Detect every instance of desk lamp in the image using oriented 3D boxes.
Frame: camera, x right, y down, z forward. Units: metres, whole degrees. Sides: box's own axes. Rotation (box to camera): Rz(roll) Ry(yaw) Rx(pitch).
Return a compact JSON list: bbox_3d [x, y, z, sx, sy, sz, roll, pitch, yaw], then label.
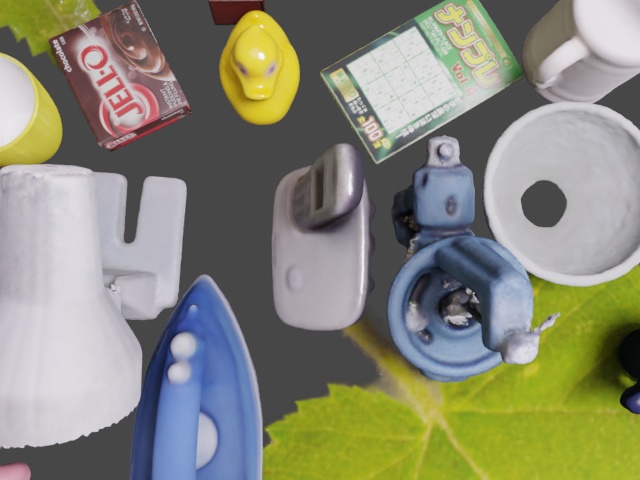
[{"bbox_3d":[-0.182,0.031,0.439,0.118,0.213,0.203,4,85,-2],"label":"desk lamp"}]

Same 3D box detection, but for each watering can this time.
[{"bbox_3d":[0.263,-0.199,0.493,0.101,0.194,0.173,32,84,0],"label":"watering can"}]

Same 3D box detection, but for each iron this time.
[{"bbox_3d":[-0.109,0.156,0.469,0.118,0.141,0.258,0,85,-3],"label":"iron"}]

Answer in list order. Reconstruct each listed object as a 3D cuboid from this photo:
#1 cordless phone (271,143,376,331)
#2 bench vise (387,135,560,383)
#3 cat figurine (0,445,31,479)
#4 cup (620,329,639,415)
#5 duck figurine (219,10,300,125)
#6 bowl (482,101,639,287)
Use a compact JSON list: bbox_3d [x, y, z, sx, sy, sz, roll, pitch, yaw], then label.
[{"bbox_3d":[0.004,0.002,0.466,0.094,0.185,0.148,-2,85,-3],"label":"cordless phone"},{"bbox_3d":[0.101,0.020,0.452,0.121,0.219,0.207,-22,87,-4],"label":"bench vise"},{"bbox_3d":[-0.320,0.226,0.463,0.128,0.117,0.067,-43,88,-5],"label":"cat figurine"},{"bbox_3d":[0.308,0.117,0.518,0.118,0.095,0.092,-30,87,-5],"label":"cup"},{"bbox_3d":[-0.057,-0.167,0.527,0.077,0.086,0.104,-3,85,-3],"label":"duck figurine"},{"bbox_3d":[0.224,-0.039,0.537,0.167,0.074,0.167,0,85,-3],"label":"bowl"}]
